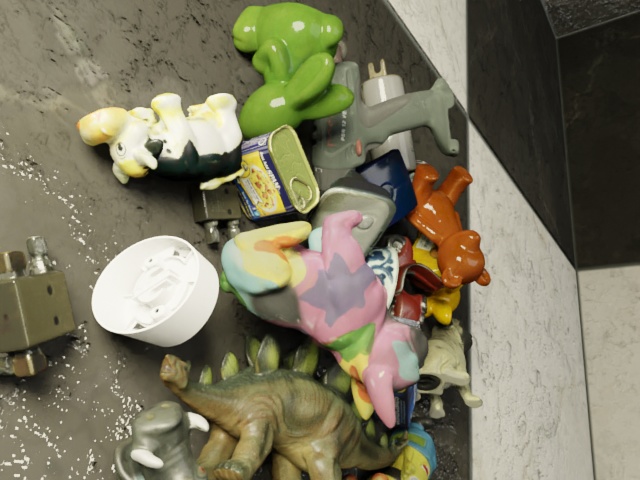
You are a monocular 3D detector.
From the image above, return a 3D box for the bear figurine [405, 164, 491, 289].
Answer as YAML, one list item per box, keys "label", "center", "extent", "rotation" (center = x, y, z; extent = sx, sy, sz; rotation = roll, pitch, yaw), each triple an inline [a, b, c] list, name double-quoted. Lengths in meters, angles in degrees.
- label: "bear figurine"
  center: [0.221, -0.020, 0.899]
  extent: [0.120, 0.131, 0.196]
  rotation: [1, 42, -28]

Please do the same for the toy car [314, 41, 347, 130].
- label: "toy car"
  center: [0.021, -0.232, 0.836]
  extent: [0.089, 0.053, 0.202]
  rotation: [-9, 88, -58]

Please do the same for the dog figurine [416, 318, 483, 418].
- label: "dog figurine"
  center: [0.211, 0.198, 0.979]
  extent: [0.172, 0.121, 0.191]
  rotation: [56, 27, -36]

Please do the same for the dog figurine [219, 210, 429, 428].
- label: "dog figurine"
  center: [0.009, 0.087, 0.551]
  extent: [0.191, 0.108, 0.219]
  rotation: [-13, 80, -20]

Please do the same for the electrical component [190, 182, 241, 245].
- label: "electrical component"
  center: [-0.116, -0.042, 0.613]
  extent: [0.063, 0.021, 0.094]
  rotation: [-8, 87, -56]

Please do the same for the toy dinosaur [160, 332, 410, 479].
- label: "toy dinosaur"
  center: [-0.011, 0.218, 0.628]
  extent: [0.470, 0.105, 0.198]
  rotation: [46, 45, -41]

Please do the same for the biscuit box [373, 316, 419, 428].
- label: "biscuit box"
  center: [0.107, 0.195, 0.781]
  extent: [0.202, 0.063, 0.059]
  rotation: [80, 27, -43]

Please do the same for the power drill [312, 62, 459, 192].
- label: "power drill"
  center: [0.089, -0.142, 0.775]
  extent: [0.086, 0.207, 0.231]
  rotation: [-87, 169, -74]

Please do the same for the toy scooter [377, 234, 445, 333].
- label: "toy scooter"
  center: [0.146, 0.088, 0.877]
  extent: [0.135, 0.075, 0.184]
  rotation: [22, 67, -26]

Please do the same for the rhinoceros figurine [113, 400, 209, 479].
- label: "rhinoceros figurine"
  center: [-0.129, 0.229, 0.449]
  extent: [0.073, 0.112, 0.190]
  rotation: [-18, 105, -54]

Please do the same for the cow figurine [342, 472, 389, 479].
- label: "cow figurine"
  center: [0.058, 0.421, 0.695]
  extent: [0.127, 0.086, 0.194]
  rotation: [-22, 102, -61]

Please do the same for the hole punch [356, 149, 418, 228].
- label: "hole punch"
  center: [0.089, -0.076, 0.864]
  extent: [0.116, 0.092, 0.142]
  rotation: [-47, 123, -45]

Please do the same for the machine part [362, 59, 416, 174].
- label: "machine part"
  center: [0.121, -0.196, 0.945]
  extent: [0.079, 0.079, 0.243]
  rotation: [-6, 86, -56]

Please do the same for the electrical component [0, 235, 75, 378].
- label: "electrical component"
  center: [-0.231, 0.052, 0.408]
  extent: [0.078, 0.045, 0.102]
  rotation: [-65, 144, -80]

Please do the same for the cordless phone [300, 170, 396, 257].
- label: "cordless phone"
  center: [-0.001, -0.002, 0.678]
  extent: [0.089, 0.146, 0.184]
  rotation: [45, 43, 15]

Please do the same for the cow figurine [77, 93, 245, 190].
- label: "cow figurine"
  center: [-0.150, -0.091, 0.532]
  extent: [0.167, 0.068, 0.098]
  rotation: [-21, 99, -46]

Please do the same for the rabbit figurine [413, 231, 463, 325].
- label: "rabbit figurine"
  center: [0.231, 0.085, 1.009]
  extent: [0.173, 0.122, 0.162]
  rotation: [71, 33, -47]

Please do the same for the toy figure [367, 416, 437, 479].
- label: "toy figure"
  center: [0.128, 0.347, 0.820]
  extent: [0.082, 0.089, 0.180]
  rotation: [58, 30, -9]

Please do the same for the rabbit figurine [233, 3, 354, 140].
- label: "rabbit figurine"
  center: [-0.035, -0.195, 0.680]
  extent: [0.121, 0.159, 0.170]
  rotation: [36, 68, -57]
